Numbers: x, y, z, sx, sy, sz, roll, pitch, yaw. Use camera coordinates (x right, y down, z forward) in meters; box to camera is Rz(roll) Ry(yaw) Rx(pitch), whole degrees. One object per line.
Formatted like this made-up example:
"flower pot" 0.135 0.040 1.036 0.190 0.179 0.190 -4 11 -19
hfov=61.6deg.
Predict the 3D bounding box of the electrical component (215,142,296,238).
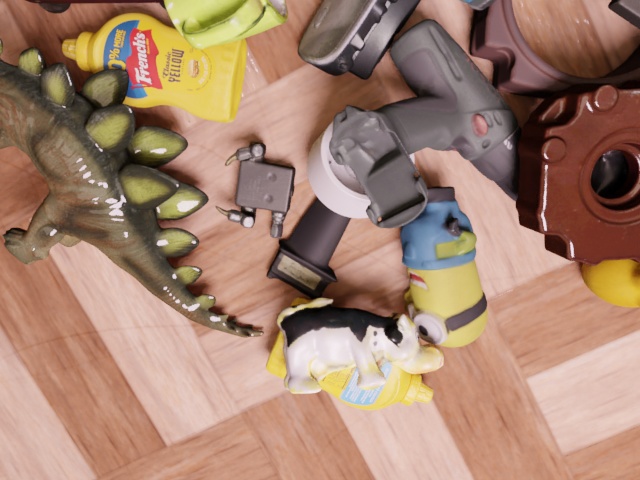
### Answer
"electrical component" -0.069 -0.057 0.600 0.078 0.045 0.102 16 101 2

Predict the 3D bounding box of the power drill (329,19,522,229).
"power drill" 0.121 -0.091 0.516 0.207 0.086 0.232 -35 94 -31

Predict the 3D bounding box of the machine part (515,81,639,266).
"machine part" 0.268 -0.060 0.490 0.179 0.056 0.179 -1 105 -3

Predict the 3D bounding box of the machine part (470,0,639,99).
"machine part" 0.261 -0.239 0.522 0.202 0.087 0.200 9 102 4

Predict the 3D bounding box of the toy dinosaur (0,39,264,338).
"toy dinosaur" -0.232 -0.048 0.566 0.199 0.105 0.470 -23 117 15

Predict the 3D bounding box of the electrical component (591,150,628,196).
"electrical component" 0.293 -0.042 0.563 0.048 0.075 0.119 -4 97 5

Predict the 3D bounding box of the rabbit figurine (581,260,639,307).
"rabbit figurine" 0.365 0.033 0.548 0.173 0.162 0.121 -13 113 24

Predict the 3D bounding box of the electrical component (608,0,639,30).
"electrical component" 0.291 -0.222 0.469 0.094 0.021 0.063 31 101 -2

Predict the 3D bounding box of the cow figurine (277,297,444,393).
"cow figurine" 0.042 0.104 0.561 0.167 0.068 0.098 -6 80 -5

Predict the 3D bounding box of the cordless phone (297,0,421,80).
"cordless phone" 0.023 -0.230 0.486 0.089 0.184 0.146 37 102 10

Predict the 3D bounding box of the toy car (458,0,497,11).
"toy car" 0.120 -0.292 0.463 0.109 0.103 0.161 -36 64 47

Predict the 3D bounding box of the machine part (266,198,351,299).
"machine part" -0.001 -0.002 0.611 0.084 0.039 0.138 28 103 6

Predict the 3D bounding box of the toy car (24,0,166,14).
"toy car" -0.229 -0.267 0.550 0.202 0.089 0.053 2 101 5

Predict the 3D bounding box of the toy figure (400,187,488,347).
"toy figure" 0.135 0.030 0.585 0.089 0.082 0.180 -5 98 6
